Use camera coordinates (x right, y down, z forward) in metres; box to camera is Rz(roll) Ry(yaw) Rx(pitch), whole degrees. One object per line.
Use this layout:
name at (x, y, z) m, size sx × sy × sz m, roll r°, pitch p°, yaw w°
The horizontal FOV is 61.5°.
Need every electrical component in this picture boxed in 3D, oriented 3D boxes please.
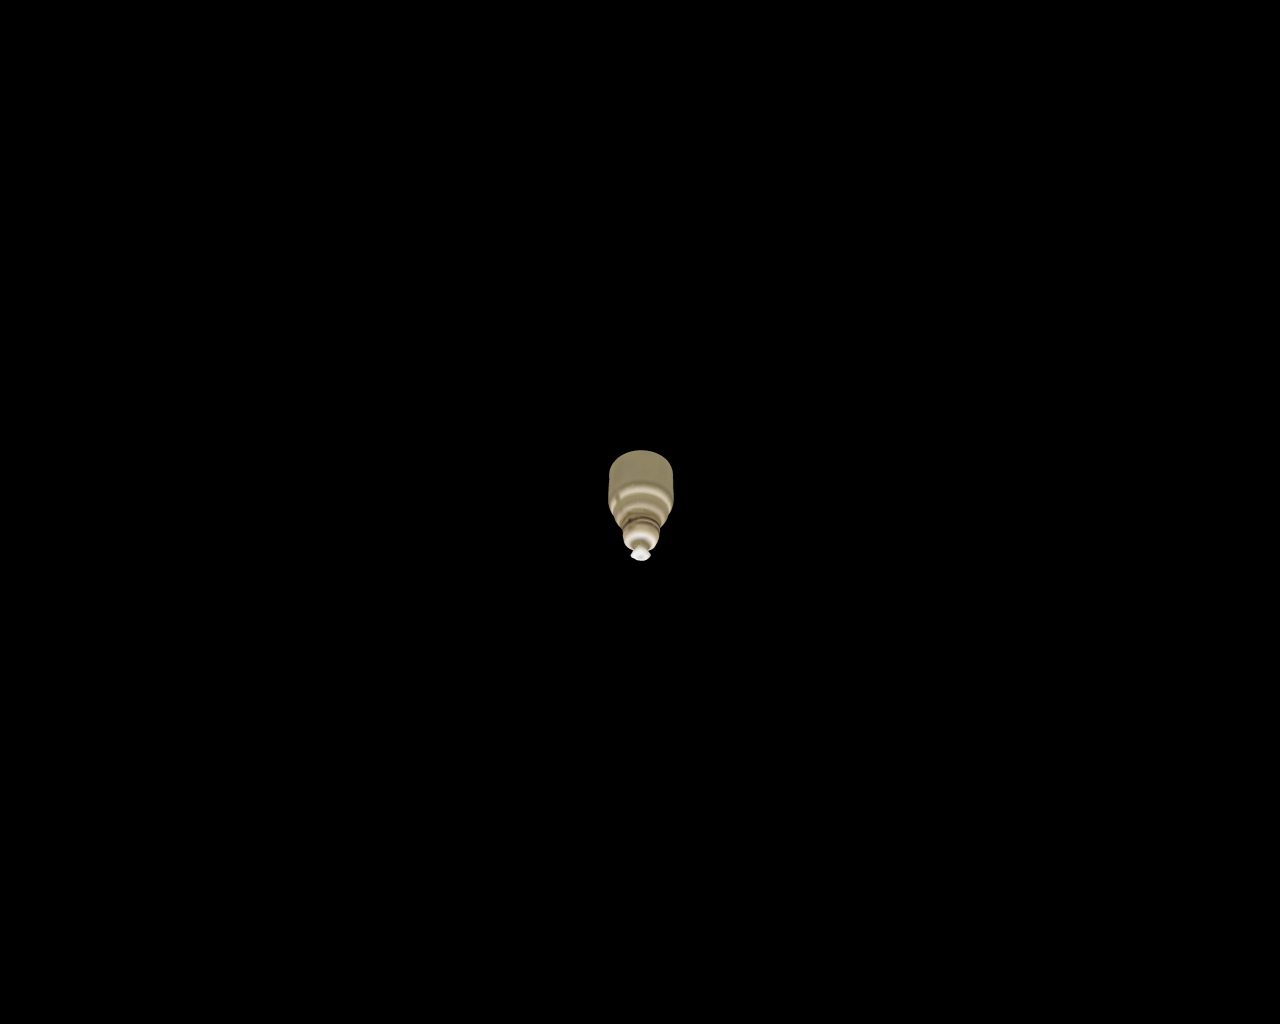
electrical component at (0.001, -0.003, 0.650) m, size 0.040 × 0.078 × 0.040 m, roll 0°, pitch -43°, yaw 0°
